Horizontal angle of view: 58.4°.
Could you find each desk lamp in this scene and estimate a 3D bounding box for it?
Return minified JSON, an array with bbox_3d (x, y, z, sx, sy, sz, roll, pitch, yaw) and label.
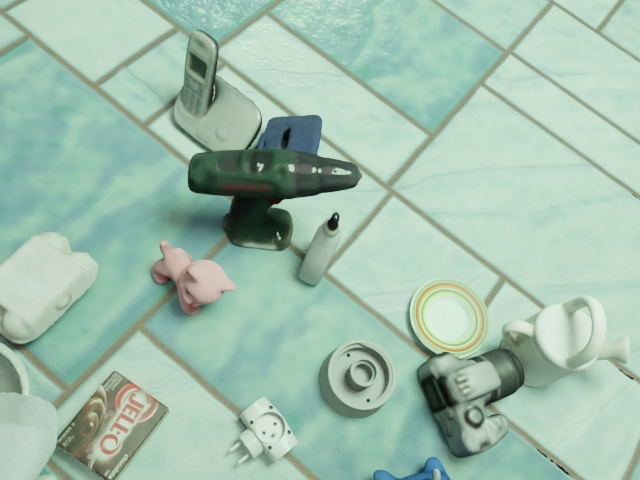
[{"bbox_3d":[-0.330,0.282,0.606,0.118,0.213,0.203,-8,67,-15],"label":"desk lamp"}]

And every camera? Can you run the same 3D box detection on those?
[{"bbox_3d":[0.232,0.218,0.817,0.137,0.100,0.143,-16,69,-18],"label":"camera"}]

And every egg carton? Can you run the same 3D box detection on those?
[{"bbox_3d":[-0.384,0.063,0.780,0.107,0.069,0.150,34,63,5],"label":"egg carton"}]

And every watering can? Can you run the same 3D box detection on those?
[{"bbox_3d":[0.356,0.143,0.827,0.173,0.194,0.101,-6,66,-14],"label":"watering can"}]

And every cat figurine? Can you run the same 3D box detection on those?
[{"bbox_3d":[-0.179,0.049,0.802,0.127,0.117,0.067,42,64,10],"label":"cat figurine"}]

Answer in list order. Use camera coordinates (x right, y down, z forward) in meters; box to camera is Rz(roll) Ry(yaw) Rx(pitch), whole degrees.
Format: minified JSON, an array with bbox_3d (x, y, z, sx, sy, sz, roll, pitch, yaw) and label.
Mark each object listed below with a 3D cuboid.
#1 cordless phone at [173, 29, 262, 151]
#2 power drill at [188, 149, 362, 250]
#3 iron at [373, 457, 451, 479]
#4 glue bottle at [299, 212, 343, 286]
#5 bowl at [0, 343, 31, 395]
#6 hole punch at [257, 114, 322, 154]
[{"bbox_3d":[-0.158,-0.227,0.900,0.147,0.185,0.094,34,63,6],"label":"cordless phone"},{"bbox_3d":[-0.072,-0.062,0.826,0.230,0.208,0.075,6,64,-9],"label":"power drill"},{"bbox_3d":[0.149,0.401,0.690,0.119,0.141,0.258,-8,67,-15],"label":"iron"},{"bbox_3d":[0.008,0.003,0.832,0.037,0.173,0.078,24,63,1],"label":"glue bottle"},{"bbox_3d":[-0.434,0.206,0.698,0.167,0.074,0.167,5,64,-10],"label":"bowl"},{"bbox_3d":[-0.051,-0.152,0.939,0.101,0.091,0.108,11,63,-6],"label":"hole punch"}]
